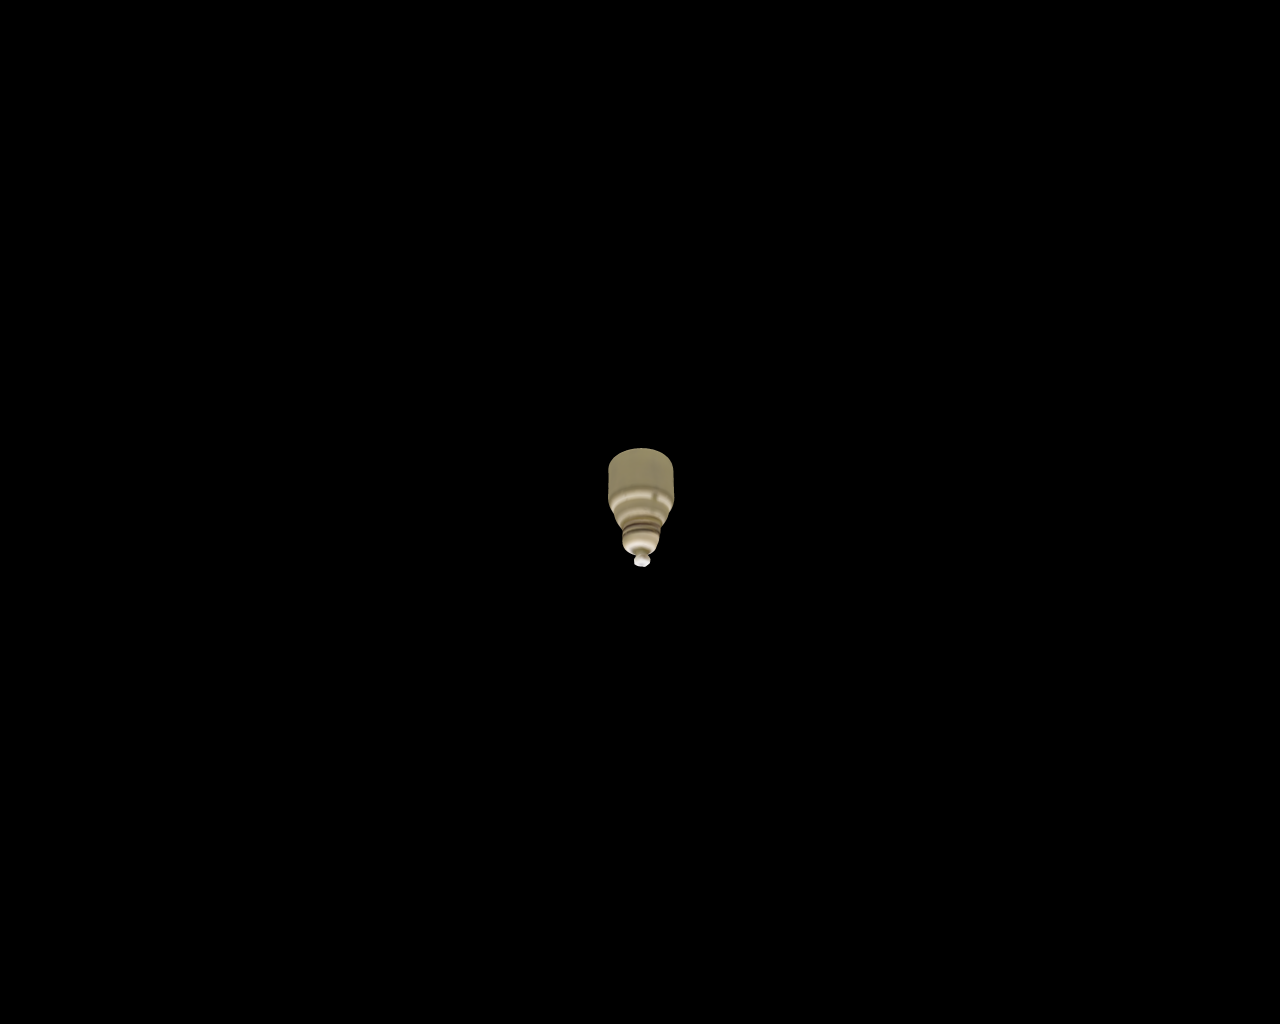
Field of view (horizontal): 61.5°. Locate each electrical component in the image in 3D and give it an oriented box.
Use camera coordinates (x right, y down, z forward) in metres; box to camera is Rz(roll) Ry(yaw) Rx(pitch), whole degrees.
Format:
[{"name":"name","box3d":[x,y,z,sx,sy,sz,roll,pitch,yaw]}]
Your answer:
[{"name":"electrical component","box3d":[0.001,-0.003,0.650,0.040,0.078,0.040,0,-31,0]}]
